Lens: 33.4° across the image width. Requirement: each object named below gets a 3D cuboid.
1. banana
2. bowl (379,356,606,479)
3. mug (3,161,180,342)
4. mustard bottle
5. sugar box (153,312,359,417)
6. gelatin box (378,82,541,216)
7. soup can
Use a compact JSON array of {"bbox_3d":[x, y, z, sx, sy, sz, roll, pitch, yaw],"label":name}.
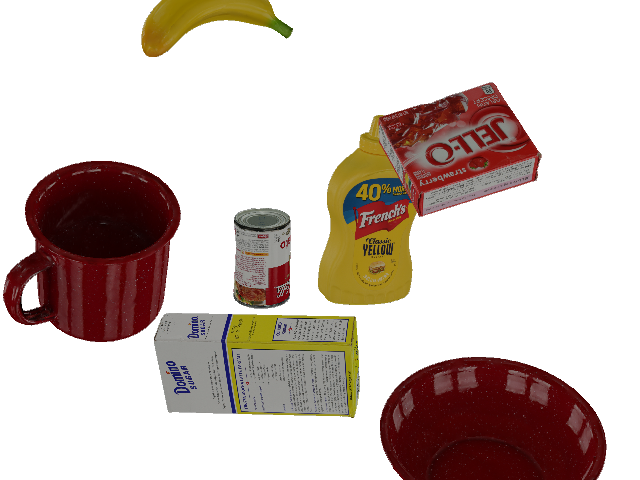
[{"bbox_3d":[-0.106,-0.214,1.009,0.070,0.037,0.197,46,39,19],"label":"banana"},{"bbox_3d":[0.124,0.157,0.783,0.162,0.055,0.162,-1,35,0],"label":"bowl"},{"bbox_3d":[-0.146,0.015,0.668,0.093,0.082,0.117,36,48,23],"label":"mug"},{"bbox_3d":[0.053,-0.032,1.078,0.096,0.192,0.058,-2,21,-19],"label":"mustard bottle"},{"bbox_3d":[-0.055,0.112,0.960,0.176,0.093,0.048,3,37,9],"label":"sugar box"},{"bbox_3d":[0.093,-0.063,0.720,0.089,0.073,0.030,-18,-36,-9],"label":"gelatin box"},{"bbox_3d":[-0.069,0.020,1.260,0.068,0.102,0.068,1,23,-1],"label":"soup can"}]
